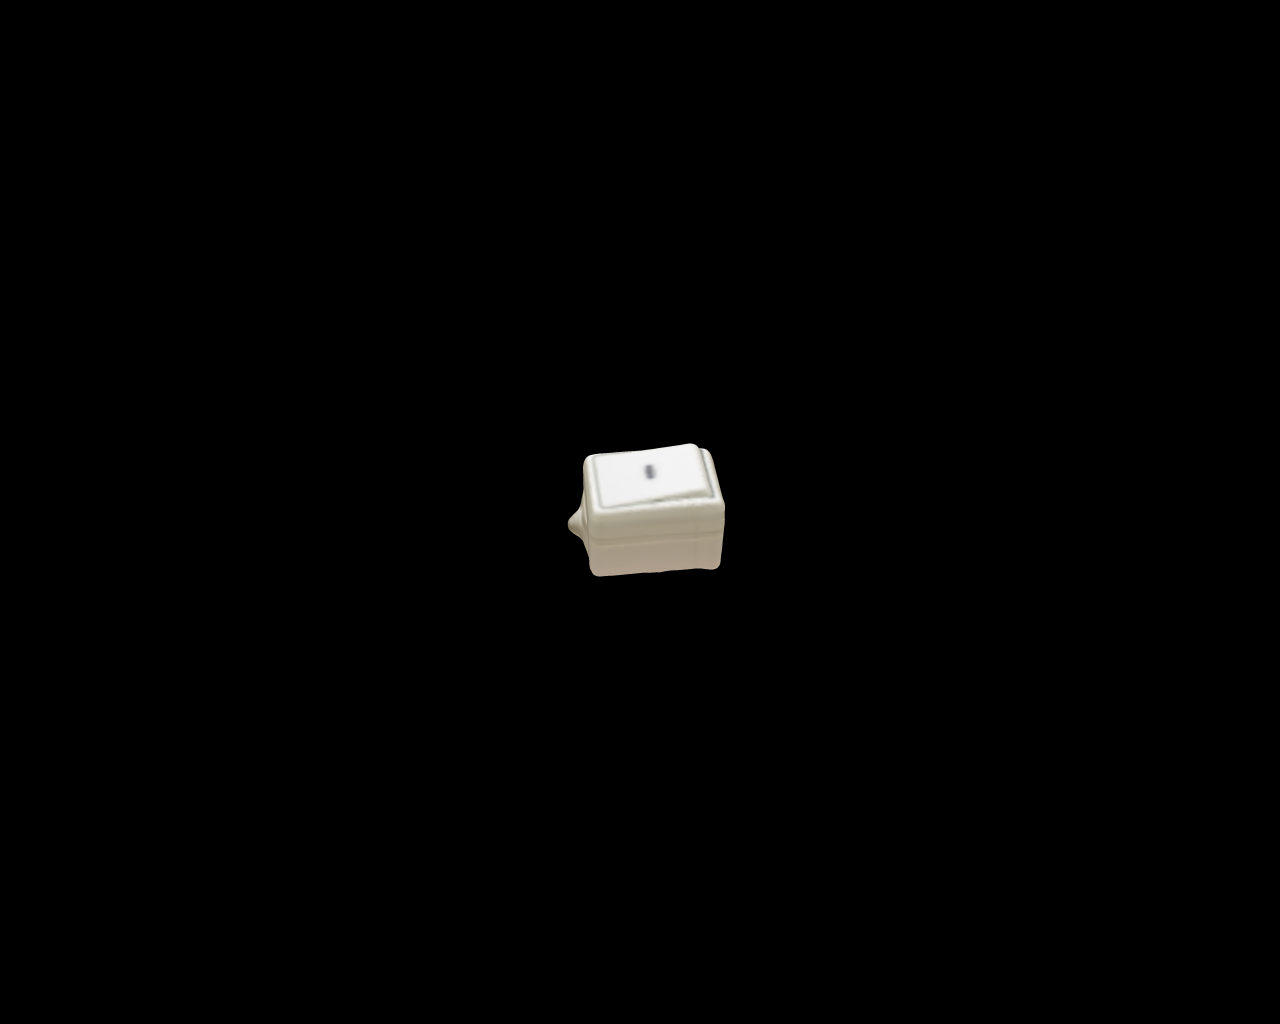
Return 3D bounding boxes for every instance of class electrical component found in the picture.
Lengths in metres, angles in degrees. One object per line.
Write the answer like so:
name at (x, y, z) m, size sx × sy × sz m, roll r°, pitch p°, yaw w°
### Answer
electrical component at (0.001, -0.003, 0.650) m, size 0.096 × 0.061 × 0.062 m, roll -4°, pitch 39°, yaw -4°
